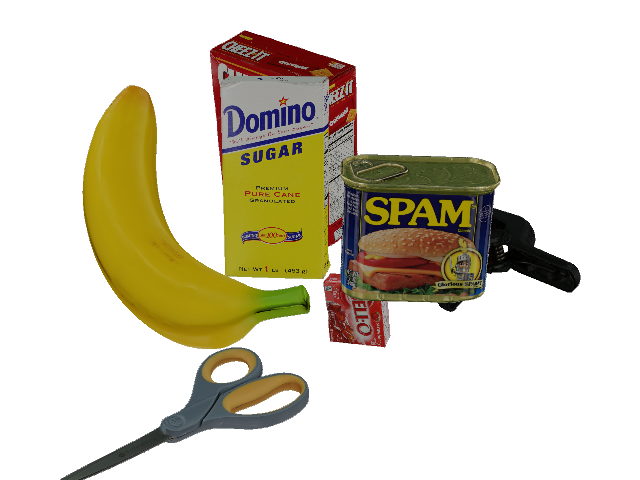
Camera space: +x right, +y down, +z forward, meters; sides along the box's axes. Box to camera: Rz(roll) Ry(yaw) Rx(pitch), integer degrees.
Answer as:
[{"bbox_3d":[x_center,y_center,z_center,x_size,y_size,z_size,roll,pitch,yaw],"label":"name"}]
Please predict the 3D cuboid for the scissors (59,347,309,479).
[{"bbox_3d":[-0.106,0.124,0.783,0.201,0.016,0.096,-12,34,-23],"label":"scissors"}]

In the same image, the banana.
[{"bbox_3d":[-0.078,-0.008,0.512,0.069,0.037,0.198,-27,48,-15],"label":"banana"}]

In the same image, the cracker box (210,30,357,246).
[{"bbox_3d":[-0.041,-0.114,1.231,0.164,0.214,0.072,23,44,31],"label":"cracker box"}]

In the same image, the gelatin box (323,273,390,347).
[{"bbox_3d":[0.045,0.086,1.320,0.073,0.089,0.030,4,29,19],"label":"gelatin box"}]

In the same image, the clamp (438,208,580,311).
[{"bbox_3d":[0.167,0.011,0.956,0.120,0.039,0.171,-1,28,10],"label":"clamp"}]

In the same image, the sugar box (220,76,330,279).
[{"bbox_3d":[-0.039,-0.056,0.945,0.093,0.176,0.048,1,16,7],"label":"sugar box"}]

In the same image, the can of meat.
[{"bbox_3d":[0.062,-0.007,0.702,0.102,0.084,0.057,2,24,0],"label":"can of meat"}]
